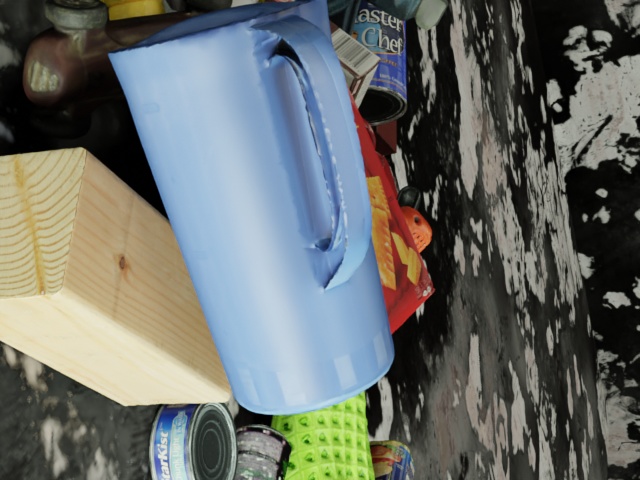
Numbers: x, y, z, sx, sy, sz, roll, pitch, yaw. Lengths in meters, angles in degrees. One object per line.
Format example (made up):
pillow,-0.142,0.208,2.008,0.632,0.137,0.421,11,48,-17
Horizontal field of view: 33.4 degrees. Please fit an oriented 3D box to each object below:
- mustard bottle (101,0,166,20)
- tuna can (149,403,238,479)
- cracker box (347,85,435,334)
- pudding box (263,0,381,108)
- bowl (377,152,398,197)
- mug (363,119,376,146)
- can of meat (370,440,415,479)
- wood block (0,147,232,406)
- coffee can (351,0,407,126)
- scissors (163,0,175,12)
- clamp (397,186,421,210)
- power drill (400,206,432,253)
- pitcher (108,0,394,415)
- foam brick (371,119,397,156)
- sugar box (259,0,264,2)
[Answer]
mustard bottle,-0.143,-0.233,0.767,0.096,0.058,0.191,-22,106,-62
tuna can,-0.095,0.162,0.817,0.086,0.034,0.086,-6,90,-69
cracker box,-0.003,-0.021,0.809,0.164,0.072,0.214,-33,101,-58
pudding box,-0.011,-0.155,0.950,0.039,0.113,0.090,-42,166,-36
bowl,0.057,-0.044,1.207,0.162,0.055,0.162,-14,90,-79
mug,-0.003,-0.081,1.027,0.093,0.117,0.081,-115,-173,-52
can of meat,0.041,0.248,1.059,0.084,0.102,0.057,-70,148,-53
wood block,-0.134,0.032,0.672,0.206,0.090,0.091,49,41,-57
coffee can,0.047,-0.213,1.203,0.102,0.103,0.140,38,49,-62
scissors,-0.120,-0.156,0.869,0.201,0.016,0.096,49,39,-56
clamp,0.059,0.047,1.126,0.164,0.036,0.210,-31,128,-51
power drill,-0.006,0.001,0.980,0.187,0.184,0.057,47,0,-39
pitcher,-0.027,-0.020,0.648,0.149,0.145,0.243,-59,135,-70
foam brick,0.056,-0.136,1.278,0.078,0.053,0.051,38,49,-63
sugar box,-0.078,-0.266,0.902,0.176,0.093,0.048,47,41,-57
